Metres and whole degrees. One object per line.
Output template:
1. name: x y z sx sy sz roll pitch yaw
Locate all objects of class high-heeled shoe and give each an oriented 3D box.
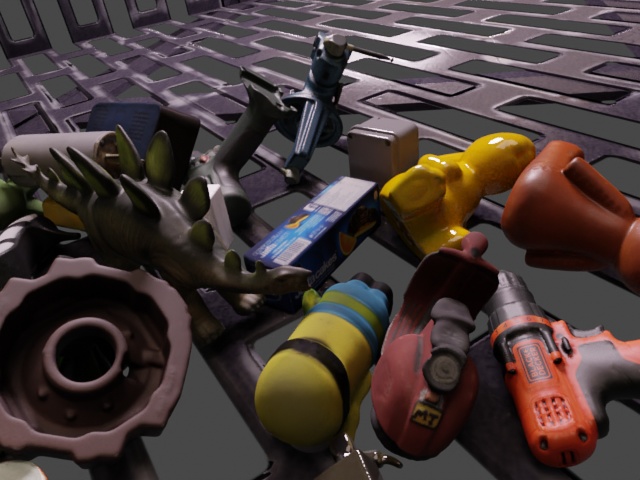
1. high-heeled shoe: -0.404 0.043 0.652 0.145 0.086 0.249 -1 30 24

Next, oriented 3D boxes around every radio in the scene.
1. radio: -0.288 -0.140 0.829 0.230 0.131 0.073 14 -1 45

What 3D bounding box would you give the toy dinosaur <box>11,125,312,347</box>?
1. toy dinosaur: -0.202 -0.020 0.583 0.472 0.198 0.105 11 33 34

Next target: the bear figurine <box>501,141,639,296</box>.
1. bear figurine: 0.287 -0.012 0.525 0.196 0.120 0.132 23 29 27

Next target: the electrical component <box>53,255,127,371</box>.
1. electrical component: -0.235 0.081 0.533 0.075 0.047 0.119 -46 66 11

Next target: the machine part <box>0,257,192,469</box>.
1. machine part: -0.195 0.101 0.452 0.179 0.056 0.179 8 59 -14

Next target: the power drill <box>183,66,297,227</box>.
1. power drill: -0.132 -0.140 0.773 0.207 0.086 0.232 -50 39 15

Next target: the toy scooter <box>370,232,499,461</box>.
1. toy scooter: 0.095 0.070 0.421 0.075 0.135 0.184 22 37 4

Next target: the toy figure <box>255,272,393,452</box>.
1. toy figure: 0.007 0.092 0.457 0.082 0.089 0.180 4 37 32

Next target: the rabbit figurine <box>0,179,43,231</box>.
1. rabbit figurine: -0.482 -0.047 0.784 0.170 0.121 0.159 12 21 35

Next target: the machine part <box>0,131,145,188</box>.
1. machine part: -0.342 -0.107 0.731 0.243 0.079 0.079 2 34 23

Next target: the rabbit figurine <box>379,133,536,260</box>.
1. rabbit figurine: 0.163 -0.056 0.615 0.173 0.122 0.162 -36 4 4

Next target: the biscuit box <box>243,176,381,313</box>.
1. biscuit box: -0.001 -0.002 0.630 0.059 0.062 0.203 15 40 32

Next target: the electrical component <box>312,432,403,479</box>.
1. electrical component: 0.027 0.182 0.358 0.078 0.045 0.102 -43 34 1

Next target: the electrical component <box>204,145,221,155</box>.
1. electrical component: -0.174 -0.138 0.922 0.063 0.021 0.094 1 35 15

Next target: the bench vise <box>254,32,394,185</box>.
1. bench vise: -0.009 -0.200 0.850 0.129 0.223 0.240 25 61 -18
